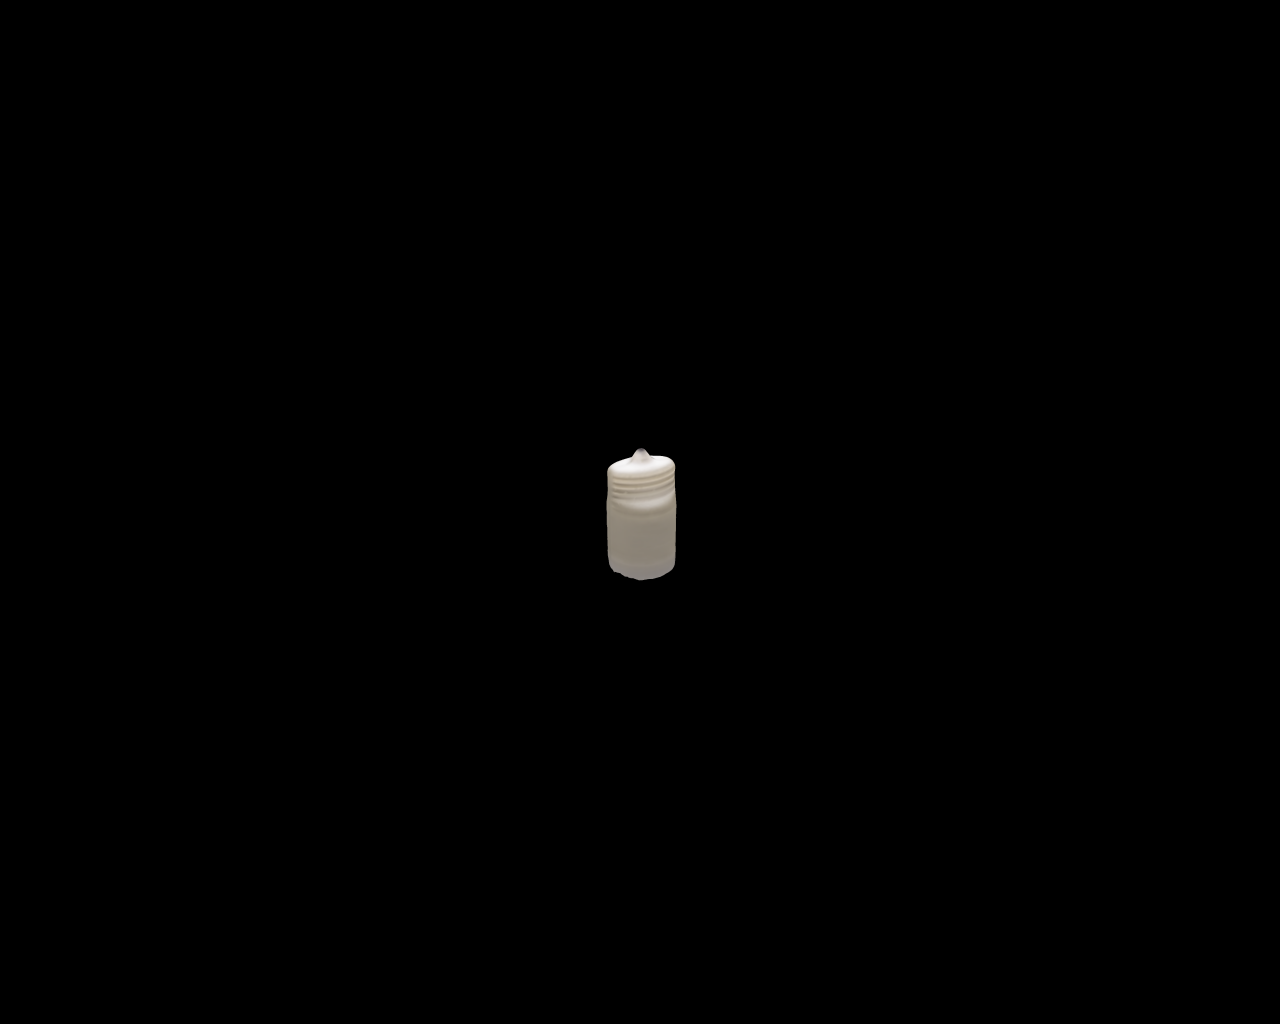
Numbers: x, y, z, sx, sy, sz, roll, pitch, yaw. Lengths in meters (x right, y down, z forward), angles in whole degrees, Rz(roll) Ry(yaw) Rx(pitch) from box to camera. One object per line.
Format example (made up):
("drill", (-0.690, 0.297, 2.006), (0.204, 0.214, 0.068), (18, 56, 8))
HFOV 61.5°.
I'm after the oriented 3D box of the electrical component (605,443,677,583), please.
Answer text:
("electrical component", (0.001, -0.003, 0.650), (0.043, 0.080, 0.043), (0, 27, 0))
